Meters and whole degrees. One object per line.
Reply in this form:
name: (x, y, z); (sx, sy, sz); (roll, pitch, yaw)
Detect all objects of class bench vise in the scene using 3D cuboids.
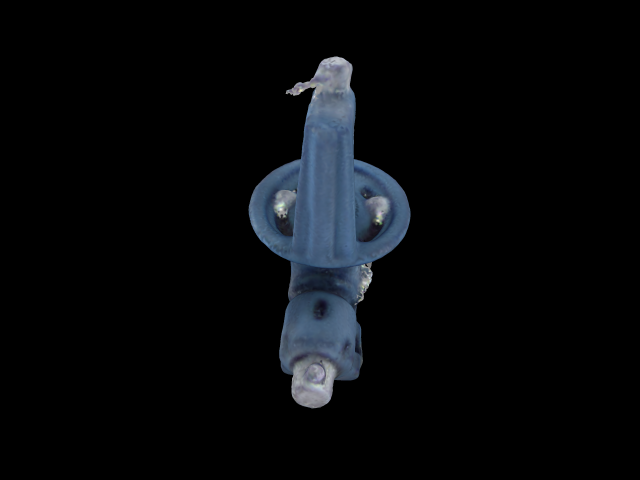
bench vise: (0.015, -0.001, 0.401); (0.121, 0.220, 0.207); (-11, 63, -6)
